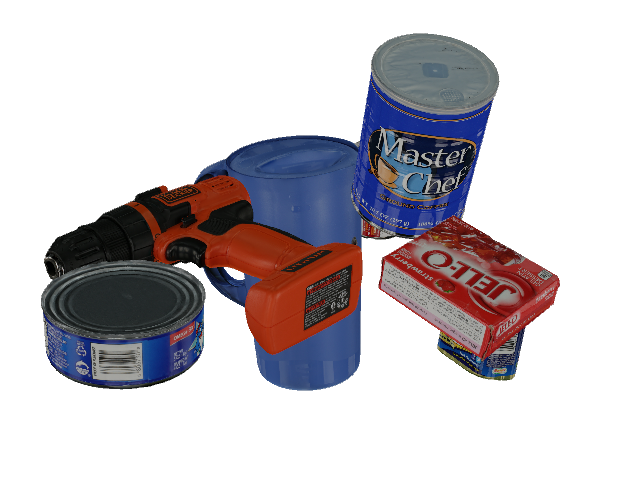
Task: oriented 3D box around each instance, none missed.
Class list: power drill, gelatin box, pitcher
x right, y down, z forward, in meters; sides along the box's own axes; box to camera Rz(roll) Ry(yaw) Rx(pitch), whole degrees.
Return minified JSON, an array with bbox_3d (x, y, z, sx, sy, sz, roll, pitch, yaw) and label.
[{"bbox_3d":[-0.078,0.014,0.772,0.188,0.057,0.184,26,36,35],"label":"power drill"},{"bbox_3d":[0.094,0.027,0.676,0.089,0.030,0.073,34,45,31],"label":"gelatin box"},{"bbox_3d":[-0.029,0.023,1.074,0.144,0.243,0.149,-21,28,-36],"label":"pitcher"}]

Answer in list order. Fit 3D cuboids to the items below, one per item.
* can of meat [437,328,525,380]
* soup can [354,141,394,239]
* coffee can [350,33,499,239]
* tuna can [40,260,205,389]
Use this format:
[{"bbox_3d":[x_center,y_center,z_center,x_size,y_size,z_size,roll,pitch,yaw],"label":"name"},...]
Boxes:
[{"bbox_3d":[0.171,0.091,1.127,0.057,0.084,0.102,0,18,-28],"label":"can of meat"},{"bbox_3d":[0.067,-0.060,1.256,0.068,0.102,0.068,2,28,-1],"label":"soup can"},{"bbox_3d":[0.084,-0.086,0.894,0.102,0.140,0.103,4,44,-4],"label":"coffee can"},{"bbox_3d":[-0.104,0.044,0.569,0.086,0.034,0.086,2,25,-1],"label":"tuna can"}]
